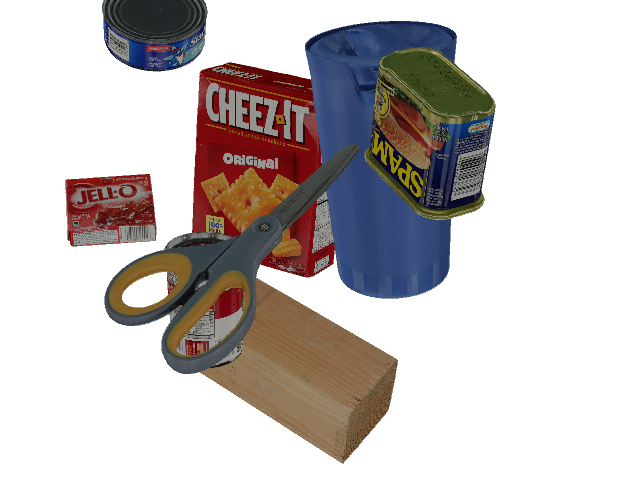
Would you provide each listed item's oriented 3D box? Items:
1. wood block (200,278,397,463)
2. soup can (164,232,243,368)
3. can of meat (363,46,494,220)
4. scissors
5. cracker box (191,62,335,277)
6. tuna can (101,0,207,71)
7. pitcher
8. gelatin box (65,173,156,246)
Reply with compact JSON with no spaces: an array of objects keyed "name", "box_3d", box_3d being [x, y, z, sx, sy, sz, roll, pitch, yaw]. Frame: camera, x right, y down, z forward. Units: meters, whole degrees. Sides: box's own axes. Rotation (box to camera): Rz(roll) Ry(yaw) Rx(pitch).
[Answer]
[{"name":"wood block","box_3d":[-0.032,0.127,1.116,0.206,0.090,0.090,29,49,23]},{"name":"soup can","box_3d":[-0.101,0.053,0.936,0.068,0.102,0.068,2,26,-1]},{"name":"can of meat","box_3d":[0.078,-0.078,0.762,0.057,0.084,0.102,-16,42,-24]},{"name":"scissors","box_3d":[-0.054,-0.003,0.632,0.096,0.016,0.201,12,46,17]},{"name":"cracker box","box_3d":[-0.061,-0.080,1.217,0.164,0.214,0.072,16,25,25]},{"name":"tuna can","box_3d":[-0.138,-0.179,0.887,0.086,0.086,0.034,0,-41,-9]},{"name":"pitcher","box_3d":[0.064,-0.078,0.994,0.149,0.243,0.145,-21,30,-29]},{"name":"gelatin box","box_3d":[-0.217,-0.032,1.101,0.089,0.073,0.030,-4,-41,-12]}]
